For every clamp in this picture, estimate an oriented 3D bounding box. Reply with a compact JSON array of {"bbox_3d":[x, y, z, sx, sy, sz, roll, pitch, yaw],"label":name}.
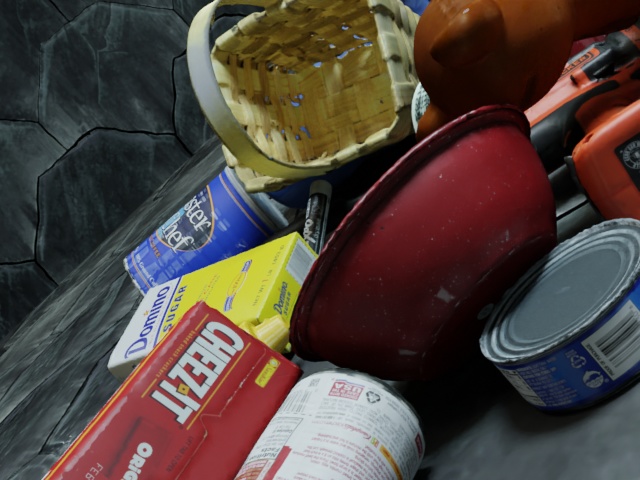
[{"bbox_3d":[0.049,-0.053,0.933,0.164,0.036,0.210,-49,16,-31],"label":"clamp"}]

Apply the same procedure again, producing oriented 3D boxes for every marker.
[{"bbox_3d":[-0.006,0.001,0.869,0.020,0.020,0.121,-32,36,39],"label":"marker"}]

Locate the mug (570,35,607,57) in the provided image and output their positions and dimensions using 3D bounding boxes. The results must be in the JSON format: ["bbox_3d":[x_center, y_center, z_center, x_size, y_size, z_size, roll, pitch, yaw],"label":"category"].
[{"bbox_3d":[0.181,-0.159,0.777,0.093,0.081,0.117,-48,13,-27],"label":"mug"}]

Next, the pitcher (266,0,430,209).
[{"bbox_3d":[0.039,-0.138,1.087,0.243,0.149,0.145,-39,27,30],"label":"pitcher"}]

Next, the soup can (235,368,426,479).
[{"bbox_3d":[-0.002,0.111,0.451,0.069,0.068,0.102,-31,16,41],"label":"soup can"}]

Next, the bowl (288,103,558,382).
[{"bbox_3d":[0.062,0.015,0.511,0.162,0.055,0.162,-36,-26,-21],"label":"bowl"}]

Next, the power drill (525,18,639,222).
[{"bbox_3d":[0.181,-0.078,0.565,0.184,0.057,0.187,-36,11,9],"label":"power drill"}]

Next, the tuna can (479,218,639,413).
[{"bbox_3d":[0.111,0.032,0.450,0.086,0.033,0.086,-40,12,10],"label":"tuna can"}]

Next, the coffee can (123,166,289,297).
[{"bbox_3d":[-0.105,0.010,1.041,0.140,0.102,0.103,-41,12,6],"label":"coffee can"}]

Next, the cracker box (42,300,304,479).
[{"bbox_3d":[-0.111,0.150,0.526,0.214,0.072,0.164,-54,0,43],"label":"cracker box"}]

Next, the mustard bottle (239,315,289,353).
[{"bbox_3d":[-0.094,0.119,0.732,0.192,0.058,0.096,-40,4,5],"label":"mustard bottle"}]

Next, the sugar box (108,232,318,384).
[{"bbox_3d":[-0.084,0.060,0.831,0.177,0.048,0.093,-19,33,37],"label":"sugar box"}]
